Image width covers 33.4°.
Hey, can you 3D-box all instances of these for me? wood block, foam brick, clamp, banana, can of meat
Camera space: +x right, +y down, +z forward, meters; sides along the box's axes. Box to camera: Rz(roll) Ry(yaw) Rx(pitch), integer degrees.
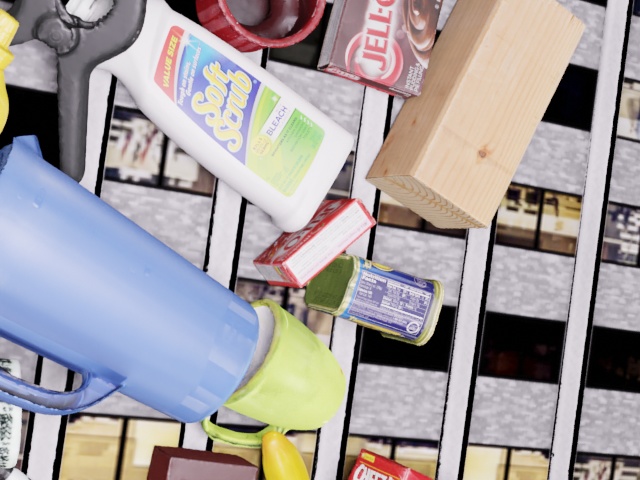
[{"bbox_3d":[0.138,-0.122,0.947,0.090,0.090,0.206,32,79,-21],"label":"wood block"},{"bbox_3d":[-0.098,0.201,0.873,0.078,0.051,0.053,11,87,-23],"label":"foam brick"},{"bbox_3d":[-0.189,-0.146,0.796,0.210,0.036,0.164,-40,113,14],"label":"clamp"},{"bbox_3d":[-0.027,0.249,0.896,0.037,0.069,0.198,3,99,18],"label":"banana"},{"bbox_3d":[0.042,0.047,0.904,0.083,0.102,0.057,19,84,-20],"label":"can of meat"}]

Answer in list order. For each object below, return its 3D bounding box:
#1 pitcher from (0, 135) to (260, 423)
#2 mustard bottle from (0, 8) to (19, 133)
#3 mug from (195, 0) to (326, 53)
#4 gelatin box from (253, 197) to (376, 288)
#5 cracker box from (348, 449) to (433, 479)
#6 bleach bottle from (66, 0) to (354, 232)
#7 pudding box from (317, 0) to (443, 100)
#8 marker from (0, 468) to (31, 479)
[{"bbox_3d":[-0.171,0.049,0.797,0.242,0.145,0.149,34,100,-24],"label":"pitcher"},{"bbox_3d":[-0.278,-0.084,0.754,0.191,0.058,0.096,-50,139,3],"label":"mustard bottle"},{"bbox_3d":[-0.054,-0.210,0.868,0.093,0.082,0.117,-9,95,-23],"label":"mug"},{"bbox_3d":[-0.006,0.001,0.897,0.089,0.073,0.030,-42,105,-17],"label":"gelatin box"},{"bbox_3d":[0.059,0.308,0.914,0.164,0.072,0.213,34,77,-38],"label":"cracker box"},{"bbox_3d":[-0.098,-0.113,0.863,0.250,0.068,0.102,33,81,-17],"label":"bleach bottle"},{"bbox_3d":[0.055,-0.190,0.938,0.090,0.039,0.113,15,85,-22],"label":"pudding box"},{"bbox_3d":[-0.221,0.204,0.838,0.121,0.020,0.020,45,75,-18],"label":"marker"}]
